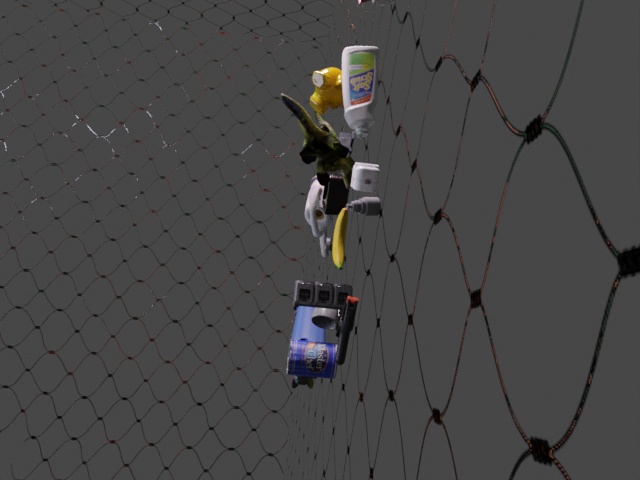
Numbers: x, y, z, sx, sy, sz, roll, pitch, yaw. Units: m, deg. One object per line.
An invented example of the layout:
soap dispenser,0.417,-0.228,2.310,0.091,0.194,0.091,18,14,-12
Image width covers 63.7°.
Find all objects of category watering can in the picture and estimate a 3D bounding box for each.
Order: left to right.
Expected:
watering can,0.006,-0.100,1.989,0.340,0.104,0.229,76,-158,-54

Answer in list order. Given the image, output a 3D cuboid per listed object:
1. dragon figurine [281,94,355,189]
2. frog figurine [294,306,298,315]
dragon figurine,0.004,-0.290,1.466,0.403,0.121,0.248,55,-167,-32
frog figurine,-0.027,0.323,2.034,0.162,0.124,0.134,54,145,24
